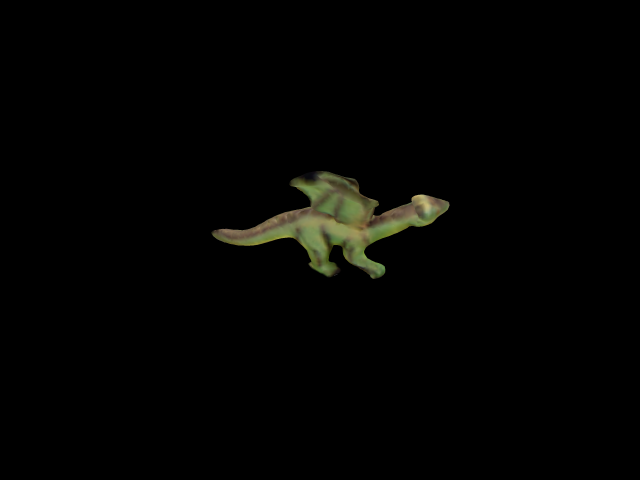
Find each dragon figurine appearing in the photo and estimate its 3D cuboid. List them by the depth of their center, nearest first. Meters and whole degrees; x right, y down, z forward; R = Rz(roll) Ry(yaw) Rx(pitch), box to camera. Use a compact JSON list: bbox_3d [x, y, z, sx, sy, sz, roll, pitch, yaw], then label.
[{"bbox_3d":[0.003,-0.043,0.850,0.410,0.125,0.237,3,-33,2],"label":"dragon figurine"}]
